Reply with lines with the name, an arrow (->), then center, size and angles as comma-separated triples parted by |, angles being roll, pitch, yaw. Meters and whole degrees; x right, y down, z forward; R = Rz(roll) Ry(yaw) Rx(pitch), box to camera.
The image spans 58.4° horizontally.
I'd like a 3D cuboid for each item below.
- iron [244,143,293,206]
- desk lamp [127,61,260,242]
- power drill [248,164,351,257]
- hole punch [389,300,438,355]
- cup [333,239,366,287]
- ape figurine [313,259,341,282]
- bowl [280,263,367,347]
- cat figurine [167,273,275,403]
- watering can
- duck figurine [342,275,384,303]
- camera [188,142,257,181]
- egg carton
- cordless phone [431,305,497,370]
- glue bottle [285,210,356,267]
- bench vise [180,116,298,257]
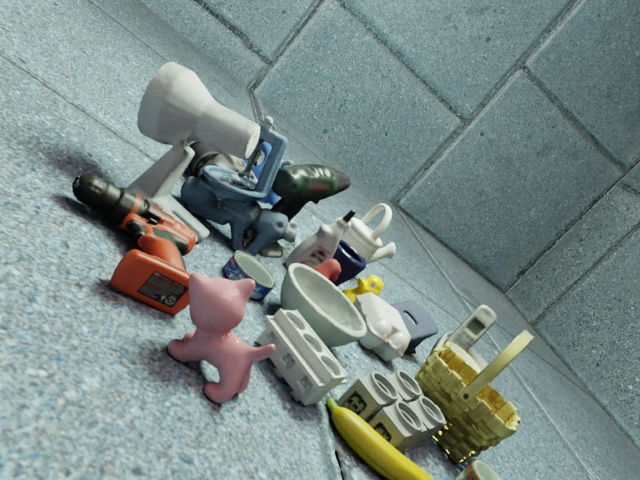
iron -> -0.171, -0.197, 1.331 | 0.257, 0.141, 0.119 | 49, 15, 27
desk lamp -> -0.206, -0.134, 0.886 | 0.203, 0.213, 0.118 | 41, 13, -1
power drill -> -0.049, -0.066, 1.119 | 0.075, 0.208, 0.230 | 46, 14, 19
hole punch -> 0.188, 0.186, 1.245 | 0.101, 0.091, 0.108 | 23, 23, -53
cup -> 0.043, 0.060, 1.225 | 0.091, 0.095, 0.118 | 50, 16, 31
ape figurine -> 0.004, 0.075, 1.077 | 0.076, 0.092, 0.077 | 34, 15, -28
bowl -> -0.008, 0.120, 0.940 | 0.168, 0.074, 0.167 | 39, 14, -11
cat figurine -> -0.107, 0.098, 0.644 | 0.127, 0.117, 0.067 | 44, 14, 8
watering can -> 0.108, -0.005, 1.397 | 0.174, 0.194, 0.100 | 27, 19, -46
duck figurine -> 0.103, 0.116, 1.237 | 0.105, 0.086, 0.077 | 30, 18, -41
camera -> -0.202, -0.143, 1.165 | 0.136, 0.100, 0.144 | 48, 15, 26
egg carton -> 0.119, 0.172, 1.143 | 0.107, 0.069, 0.150 | 36, 15, -23
cordless phone -> 0.350, 0.249, 1.295 | 0.147, 0.185, 0.094 | 41, 13, -2
glue bottle -> 0.010, 0.004, 1.142 | 0.078, 0.173, 0.037 | 31, 17, -38
bench vise -> -0.110, -0.095, 1.016 | 0.208, 0.219, 0.121 | 35, 15, -24
